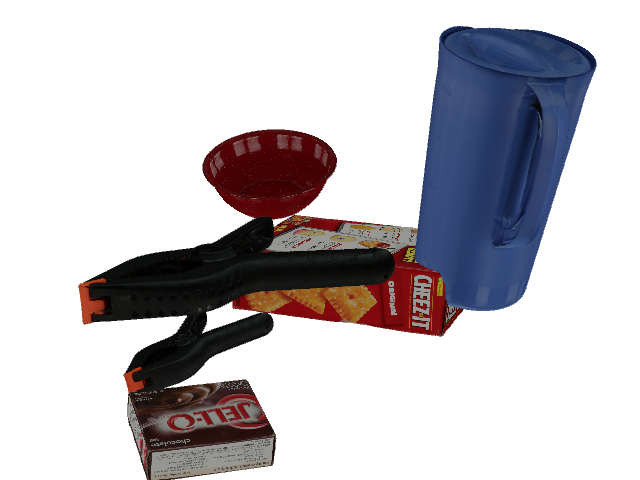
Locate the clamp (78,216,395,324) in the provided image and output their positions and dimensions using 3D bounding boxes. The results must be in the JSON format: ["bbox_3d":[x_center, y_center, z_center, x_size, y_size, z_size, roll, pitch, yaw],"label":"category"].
[{"bbox_3d":[-0.064,0.023,0.744,0.209,0.036,0.165,-16,18,-41],"label":"clamp"}]

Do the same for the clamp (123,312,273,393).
[{"bbox_3d":[-0.132,0.114,1.131,0.120,0.039,0.171,-8,21,35],"label":"clamp"}]

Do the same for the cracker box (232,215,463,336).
[{"bbox_3d":[0.040,0.032,1.071,0.214,0.072,0.164,7,15,19],"label":"cracker box"}]

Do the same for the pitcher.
[{"bbox_3d":[0.155,-0.057,0.944,0.145,0.243,0.149,22,32,25],"label":"pitcher"}]

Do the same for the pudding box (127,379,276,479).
[{"bbox_3d":[-0.104,0.163,0.926,0.113,0.039,0.090,-6,26,-19],"label":"pudding box"}]

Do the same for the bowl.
[{"bbox_3d":[-0.060,-0.073,1.291,0.162,0.055,0.162,-2,35,1],"label":"bowl"}]
